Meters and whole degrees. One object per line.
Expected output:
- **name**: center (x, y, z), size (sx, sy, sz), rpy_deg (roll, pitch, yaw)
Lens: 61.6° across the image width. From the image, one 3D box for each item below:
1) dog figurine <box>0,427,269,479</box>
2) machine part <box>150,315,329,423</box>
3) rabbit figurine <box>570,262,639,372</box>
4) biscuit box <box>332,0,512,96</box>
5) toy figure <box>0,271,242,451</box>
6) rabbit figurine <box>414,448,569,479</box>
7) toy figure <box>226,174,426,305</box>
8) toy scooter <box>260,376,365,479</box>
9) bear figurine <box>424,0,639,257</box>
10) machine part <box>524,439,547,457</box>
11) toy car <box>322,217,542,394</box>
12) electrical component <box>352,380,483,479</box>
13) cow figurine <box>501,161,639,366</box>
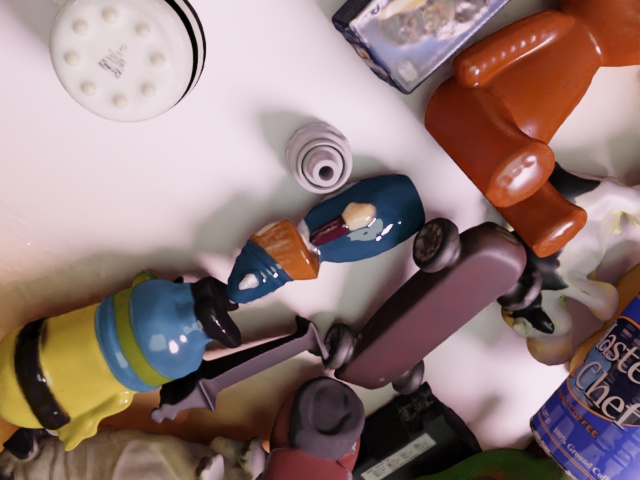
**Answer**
- **dog figurine**: center (-0.152, 0.204, 0.464), size (0.191, 0.121, 0.172), rpy_deg (9, 156, 22)
- **machine part**: center (-0.064, 0.101, 0.430), size (0.139, 0.084, 0.039), rpy_deg (-21, 90, -8)
- **rabbit figurine**: center (0.307, 0.098, 0.474), size (0.162, 0.122, 0.173), rpy_deg (-31, 102, 16)
- **biscuit box**: center (0.102, -0.182, 0.324), size (0.202, 0.063, 0.059), rpy_deg (-42, 115, 12)
- **toy figure**: center (-0.152, 0.077, 0.396), size (0.180, 0.082, 0.089), rpy_deg (-25, 113, 7)
- **rabbit figurine**: center (0.181, 0.242, 0.453), size (0.159, 0.121, 0.170), rpy_deg (-41, 123, 1)
- **toy figure**: center (0.000, 0.000, 0.394), size (0.154, 0.058, 0.064), rpy_deg (-23, 138, -2)
- **toy scooter**: center (-0.018, 0.211, 0.442), size (0.075, 0.184, 0.135), rpy_deg (17, 133, 1)
- **bear figurine**: center (0.169, -0.105, 0.339), size (0.196, 0.132, 0.120), rpy_deg (-38, 139, 14)
- **machine part**: center (0.297, 0.247, 0.556), size (0.179, 0.056, 0.179), rpy_deg (-3, 115, -6)
- **toy car**: center (0.077, 0.058, 0.422), size (0.089, 0.053, 0.202), rpy_deg (20, 132, -19)
- **electrical component**: center (0.093, 0.212, 0.508), size (0.115, 0.058, 0.134), rpy_deg (-34, 115, 10)
- **cow figurine**: center (0.183, 0.024, 0.428), size (0.098, 0.068, 0.167), rpy_deg (11, 109, -8)
